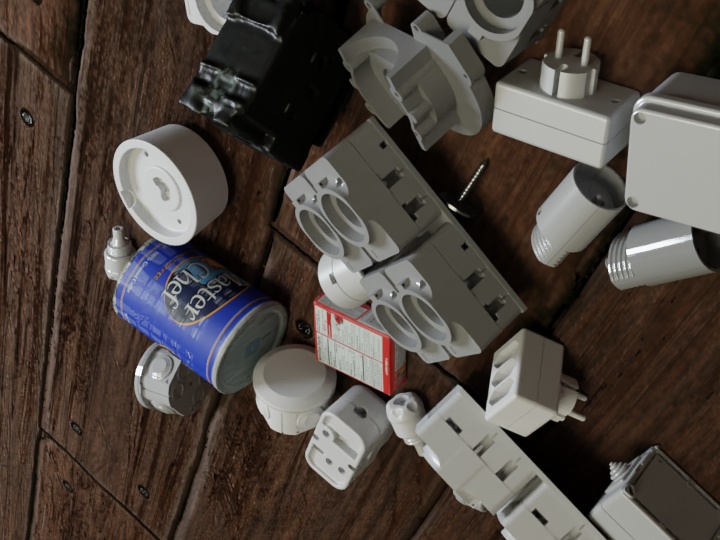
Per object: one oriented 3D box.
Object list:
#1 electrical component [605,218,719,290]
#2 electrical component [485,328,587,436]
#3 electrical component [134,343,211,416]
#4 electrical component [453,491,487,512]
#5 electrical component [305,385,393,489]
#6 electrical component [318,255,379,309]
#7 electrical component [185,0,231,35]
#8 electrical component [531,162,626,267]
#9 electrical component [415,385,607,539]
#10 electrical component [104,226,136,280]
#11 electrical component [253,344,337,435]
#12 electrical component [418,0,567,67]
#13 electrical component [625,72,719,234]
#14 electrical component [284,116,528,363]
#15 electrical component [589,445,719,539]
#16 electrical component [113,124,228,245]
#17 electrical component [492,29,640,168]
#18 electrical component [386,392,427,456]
[{"bbox_3d":[0.201,-0.012,0.726,0.081,0.043,0.043,-17,107,48],"label":"electrical component"},{"bbox_3d":[0.146,0.096,0.848,0.077,0.065,0.047,24,141,-13],"label":"electrical component"},{"bbox_3d":[-0.204,0.118,1.178,0.051,0.080,0.080,13,127,30],"label":"electrical component"},{"bbox_3d":[0.117,0.203,0.974,0.061,0.035,0.035,19,131,30],"label":"electrical component"},{"bbox_3d":[-0.007,0.158,1.037,0.054,0.059,0.095,38,139,15],"label":"electrical component"},{"bbox_3d":[0.000,0.000,0.917,0.047,0.055,0.055,-28,98,46],"label":"electrical component"},{"bbox_3d":[-0.093,-0.216,0.840,0.089,0.056,0.050,19,131,33],"label":"electrical component"},{"bbox_3d":[0.148,-0.036,0.758,0.043,0.043,0.081,44,140,9],"label":"electrical component"},{"bbox_3d":[0.126,0.184,0.890,0.186,0.060,0.105,46,179,6],"label":"electrical component"},{"bbox_3d":[-0.259,-0.020,1.161,0.035,0.035,0.061,26,131,27],"label":"electrical component"},{"bbox_3d":[-0.063,0.115,1.043,0.080,0.080,0.051,30,141,24],"label":"electrical component"},{"bbox_3d":[0.065,-0.214,0.687,0.150,0.062,0.089,43,140,10],"label":"electrical component"},{"bbox_3d":[0.224,-0.067,0.653,0.113,0.057,0.078,20,131,32],"label":"electrical component"},{"bbox_3d":[0.029,-0.015,0.838,0.186,0.060,0.105,51,158,-6],"label":"electrical component"},{"bbox_3d":[0.226,0.188,0.838,0.096,0.062,0.061,44,140,9],"label":"electrical component"},{"bbox_3d":[-0.172,-0.084,1.009,0.108,0.060,0.108,24,133,29],"label":"electrical component"},{"bbox_3d":[0.136,-0.120,0.703,0.083,0.047,0.075,25,133,29],"label":"electrical component"},{"bbox_3d":[0.049,0.145,0.994,0.035,0.035,0.061,-2,121,44],"label":"electrical component"}]
